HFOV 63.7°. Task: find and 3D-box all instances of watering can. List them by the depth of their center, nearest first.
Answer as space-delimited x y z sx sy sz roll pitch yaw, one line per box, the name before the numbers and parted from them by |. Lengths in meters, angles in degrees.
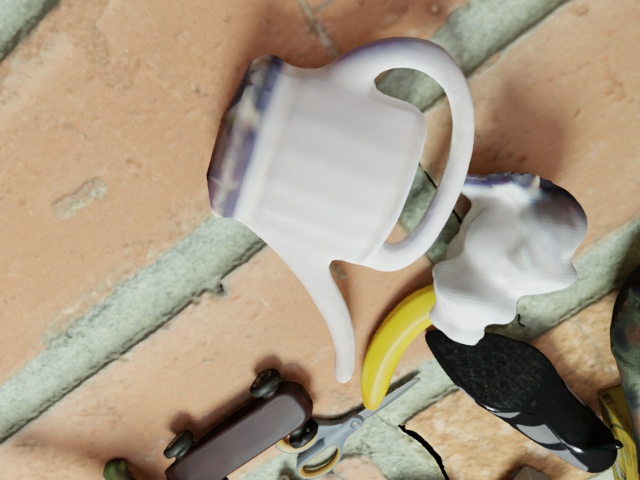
watering can | 0.001 -0.024 0.478 0.224 0.106 0.342 19 110 -7

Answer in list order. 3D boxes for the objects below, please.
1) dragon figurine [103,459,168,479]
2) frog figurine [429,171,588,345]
dragon figurine | -0.175 0.391 0.571 0.410 0.246 0.120 16 107 -4
frog figurine | 0.169 0.021 0.476 0.122 0.138 0.159 5 94 -33
